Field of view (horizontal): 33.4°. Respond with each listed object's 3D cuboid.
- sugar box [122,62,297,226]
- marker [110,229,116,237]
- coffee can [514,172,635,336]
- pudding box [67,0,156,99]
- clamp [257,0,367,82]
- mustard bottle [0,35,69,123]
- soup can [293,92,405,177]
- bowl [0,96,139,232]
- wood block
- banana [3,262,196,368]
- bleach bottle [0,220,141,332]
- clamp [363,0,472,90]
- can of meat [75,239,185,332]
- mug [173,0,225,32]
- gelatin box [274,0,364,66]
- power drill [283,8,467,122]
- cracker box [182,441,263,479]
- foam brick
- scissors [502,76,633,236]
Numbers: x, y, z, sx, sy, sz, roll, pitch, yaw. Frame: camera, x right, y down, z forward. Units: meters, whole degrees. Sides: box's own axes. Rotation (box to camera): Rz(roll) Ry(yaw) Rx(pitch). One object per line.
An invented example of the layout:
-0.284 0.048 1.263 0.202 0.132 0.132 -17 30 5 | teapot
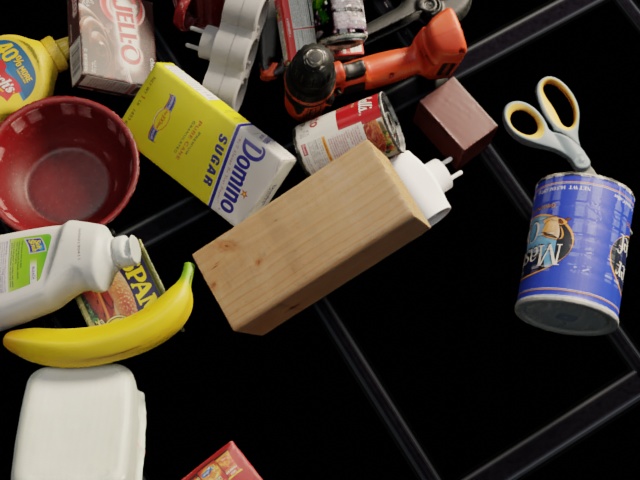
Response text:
-0.121 -0.099 1.121 0.176 0.048 0.093 38 108 13 | sugar box
-0.268 0.017 1.106 0.121 0.020 0.020 -25 74 -10 | marker
0.261 0.016 1.089 0.103 0.103 0.140 13 70 2 | coffee can
-0.226 -0.214 1.160 0.089 0.039 0.113 7 69 -34 | pudding box
-0.019 -0.275 1.201 0.164 0.036 0.210 37 77 -6 | clamp
-0.346 -0.166 1.146 0.191 0.058 0.096 -32 76 -13 | mustard bottle
0.031 -0.106 1.121 0.102 0.068 0.068 -20 71 16 | soup can
-0.267 -0.067 1.117 0.162 0.055 0.162 1 71 -3 | bowl
-0.007 0.002 1.049 0.206 0.090 0.090 -33 74 10 | wood block
-0.202 0.087 1.021 0.197 0.037 0.070 -20 51 -7 | banana
-0.295 0.043 1.036 0.251 0.068 0.102 -12 66 10 | bleach bottle
0.128 -0.249 1.211 0.120 0.039 0.171 39 80 3 | clamp
-0.196 0.063 1.075 0.084 0.057 0.102 -26 73 -8 | can of meat
-0.127 -0.284 1.186 0.093 0.081 0.117 33 72 8 | mug
0.000 -0.232 1.167 0.089 0.030 0.073 -9 90 -18 | gelatin box
0.052 -0.183 1.102 0.187 0.184 0.057 -17 87 -6 | power drill
-0.080 0.321 0.982 0.164 0.072 0.214 -38 78 -13 | cracker box
0.147 -0.127 1.160 0.051 0.053 0.078 -36 77 -14 | foam brick
0.265 -0.087 1.171 0.096 0.016 0.202 -13 72 -6 | scissors
